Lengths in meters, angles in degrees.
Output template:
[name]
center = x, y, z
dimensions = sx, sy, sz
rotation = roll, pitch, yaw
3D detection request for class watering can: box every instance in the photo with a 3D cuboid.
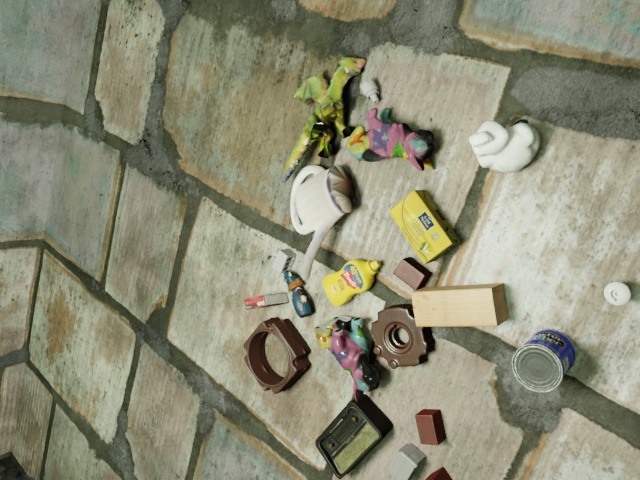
[watering can]
center = 0.004, -0.074, 1.477
dimensions = 0.221, 0.103, 0.354
rotation = -27, 58, 36

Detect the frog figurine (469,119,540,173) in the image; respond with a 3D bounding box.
[frog figurine]
center = 0.412, -0.211, 1.152
dimensions = 0.136, 0.160, 0.123
rotation = -23, 82, 36

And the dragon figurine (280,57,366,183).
[dragon figurine]
center = -0.014, -0.374, 1.511
dimensions = 0.405, 0.121, 0.248
rotation = -39, 50, 28
